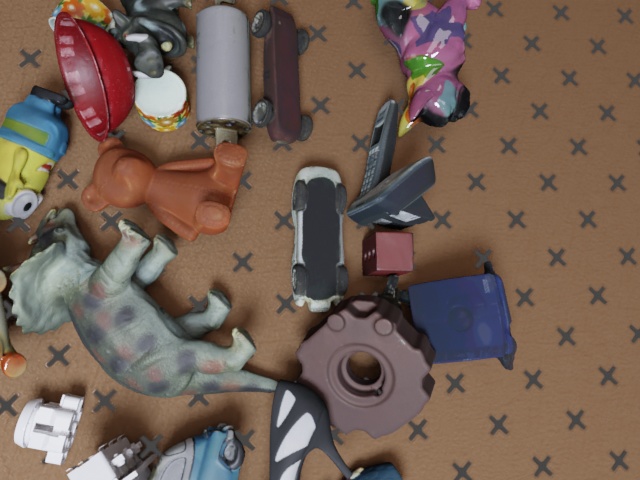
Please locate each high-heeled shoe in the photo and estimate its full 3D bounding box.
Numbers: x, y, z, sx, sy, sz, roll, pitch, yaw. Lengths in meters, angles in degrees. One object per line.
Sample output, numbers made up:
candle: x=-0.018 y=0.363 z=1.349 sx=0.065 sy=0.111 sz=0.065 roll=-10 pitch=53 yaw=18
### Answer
high-heeled shoe: x=-0.075 y=0.293 z=0.651 sx=0.249 sy=0.086 sz=0.145 roll=-43 pitch=83 yaw=-1

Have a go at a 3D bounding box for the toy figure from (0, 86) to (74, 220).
toy figure: x=-0.385 y=-0.110 z=0.694 sx=0.089 sy=0.082 sz=0.180 roll=17 pitch=84 yaw=14

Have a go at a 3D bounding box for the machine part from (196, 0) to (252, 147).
machine part: x=-0.136 y=-0.233 z=0.753 sx=0.079 sy=0.079 sz=0.243 roll=-1 pitch=80 yaw=-8

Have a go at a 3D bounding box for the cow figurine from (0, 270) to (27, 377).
cow figurine: x=-0.397 y=0.057 z=0.589 sx=0.085 sy=0.127 sz=0.194 roll=-21 pitch=107 yaw=-47

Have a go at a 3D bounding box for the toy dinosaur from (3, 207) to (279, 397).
toy dinosaur: x=-0.216 y=0.113 z=0.663 sx=0.192 sy=0.131 sz=0.404 roll=-42 pitch=94 yaw=3

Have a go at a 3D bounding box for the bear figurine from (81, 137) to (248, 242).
bear figurine: x=-0.203 y=-0.077 z=0.691 sx=0.196 sy=0.132 sz=0.120 roll=19 pitch=72 yaw=-10

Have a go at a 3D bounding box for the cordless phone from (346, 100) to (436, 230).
cordless phone: x=0.102 y=-0.112 z=0.727 sx=0.089 sy=0.146 sz=0.184 roll=11 pitch=81 yaw=-14

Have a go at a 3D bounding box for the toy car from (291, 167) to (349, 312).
toy car: x=-0.002 y=-0.002 z=0.741 sx=0.073 sy=0.056 sz=0.201 roll=2 pitch=80 yaw=-14

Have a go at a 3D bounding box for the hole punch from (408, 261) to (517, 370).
hole punch: x=0.182 y=0.103 z=0.701 sx=0.092 sy=0.116 sz=0.142 roll=9 pitch=70 yaw=-49

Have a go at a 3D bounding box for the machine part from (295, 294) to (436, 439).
machine part: x=0.056 y=0.162 z=0.677 sx=0.180 sy=0.056 sz=0.179 roll=4 pitch=105 yaw=16

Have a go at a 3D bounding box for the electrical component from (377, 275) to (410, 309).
electrical component: x=0.099 y=0.107 z=0.730 sx=0.045 sy=0.078 sz=0.102 roll=15 pitch=71 yaw=19

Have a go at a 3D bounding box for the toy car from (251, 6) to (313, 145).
toy car: x=-0.058 y=-0.233 z=0.767 sx=0.089 sy=0.053 sz=0.202 roll=6 pitch=75 yaw=-41

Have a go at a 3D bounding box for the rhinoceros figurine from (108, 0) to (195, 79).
rhinoceros figurine: x=-0.228 y=-0.296 z=0.724 sx=0.112 sy=0.073 sz=0.190 roll=-8 pitch=58 yaw=-19

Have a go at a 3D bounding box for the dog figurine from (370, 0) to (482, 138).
dog figurine: x=0.141 y=-0.266 z=0.786 sx=0.191 sy=0.108 sz=0.219 roll=22 pitch=80 yaw=-4

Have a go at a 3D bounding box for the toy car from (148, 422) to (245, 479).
toy car: x=-0.152 y=0.295 z=0.630 sx=0.103 sy=0.109 sz=0.161 roll=14 pitch=74 yaw=-16

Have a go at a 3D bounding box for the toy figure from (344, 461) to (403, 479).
toy figure: x=0.034 y=0.338 z=0.681 sx=0.154 sy=0.057 sz=0.064 roll=-26 pitch=46 yaw=-11
